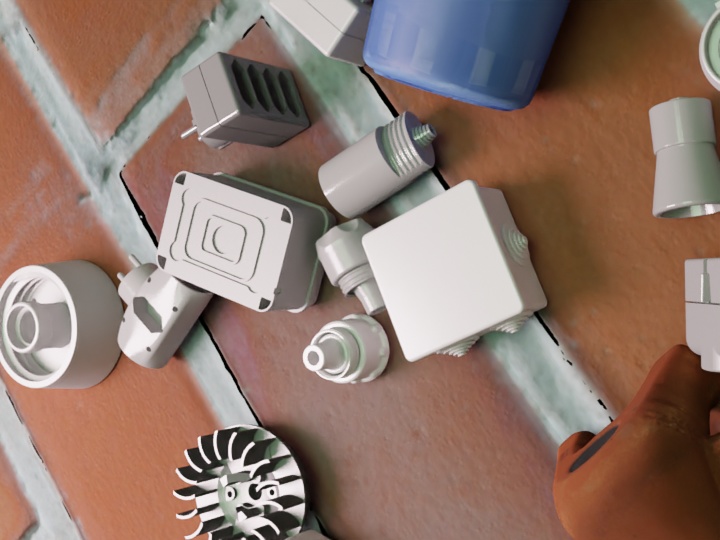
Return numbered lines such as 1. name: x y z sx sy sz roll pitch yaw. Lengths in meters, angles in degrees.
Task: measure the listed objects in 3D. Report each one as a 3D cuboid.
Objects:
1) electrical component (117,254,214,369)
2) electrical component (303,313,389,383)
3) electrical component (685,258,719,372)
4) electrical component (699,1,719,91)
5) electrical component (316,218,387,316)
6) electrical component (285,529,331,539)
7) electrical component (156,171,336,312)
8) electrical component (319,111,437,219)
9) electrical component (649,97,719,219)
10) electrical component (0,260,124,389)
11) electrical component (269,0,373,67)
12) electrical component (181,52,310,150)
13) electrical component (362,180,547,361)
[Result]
1. electrical component: -0.159 0.021 0.826 0.079 0.043 0.077 45 112 23
2. electrical component: -0.013 0.055 0.724 0.048 0.062 0.048 3 95 33
3. electrical component: 0.209 0.023 0.565 0.054 0.095 0.059 -1 90 0
4. electrical component: 0.218 -0.119 0.583 0.058 0.057 0.078 -29 75 29
5. electrical component: 0.000 0.000 0.728 0.043 0.043 0.062 -34 74 27
6. electrical component: -0.033 0.237 0.743 0.059 0.054 0.095 23 102 30
7. electrical component: -0.081 -0.021 0.769 0.113 0.057 0.078 20 101 30
8. electrical component: 0.017 -0.072 0.717 0.081 0.043 0.043 -31 74 28
9. electrical component: 0.186 -0.065 0.613 0.044 0.044 0.065 -10 80 32
10. electrical component: -0.252 0.045 0.874 0.108 0.060 0.108 0 90 32
11. electrical component: -0.010 -0.190 0.730 0.065 0.047 0.076 45 112 23
12. electrical component: -0.094 -0.110 0.761 0.076 0.083 0.047 -27 77 29
13. electrical component: 0.061 0.001 0.686 0.100 0.048 0.099 -27 76 29
